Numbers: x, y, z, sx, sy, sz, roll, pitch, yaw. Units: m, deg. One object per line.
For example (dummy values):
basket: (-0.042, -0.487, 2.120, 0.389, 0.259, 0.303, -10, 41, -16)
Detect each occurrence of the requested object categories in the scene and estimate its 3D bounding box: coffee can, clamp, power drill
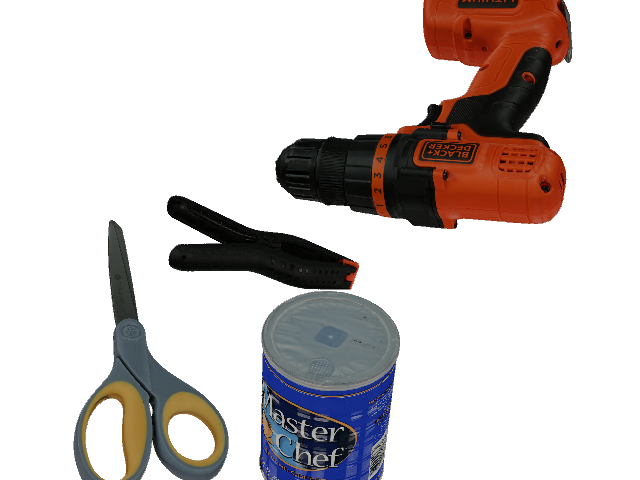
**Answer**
coffee can: (0.005, 0.125, 0.828, 0.103, 0.140, 0.103, 2, 38, -2)
clamp: (-0.062, 0.015, 1.084, 0.210, 0.036, 0.164, 17, 19, -7)
power drill: (0.079, -0.088, 0.697, 0.185, 0.187, 0.057, 7, -38, 22)

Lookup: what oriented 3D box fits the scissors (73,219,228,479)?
scissors: (-0.098, 0.069, 0.648, 0.096, 0.201, 0.016, 13, -45, -10)
